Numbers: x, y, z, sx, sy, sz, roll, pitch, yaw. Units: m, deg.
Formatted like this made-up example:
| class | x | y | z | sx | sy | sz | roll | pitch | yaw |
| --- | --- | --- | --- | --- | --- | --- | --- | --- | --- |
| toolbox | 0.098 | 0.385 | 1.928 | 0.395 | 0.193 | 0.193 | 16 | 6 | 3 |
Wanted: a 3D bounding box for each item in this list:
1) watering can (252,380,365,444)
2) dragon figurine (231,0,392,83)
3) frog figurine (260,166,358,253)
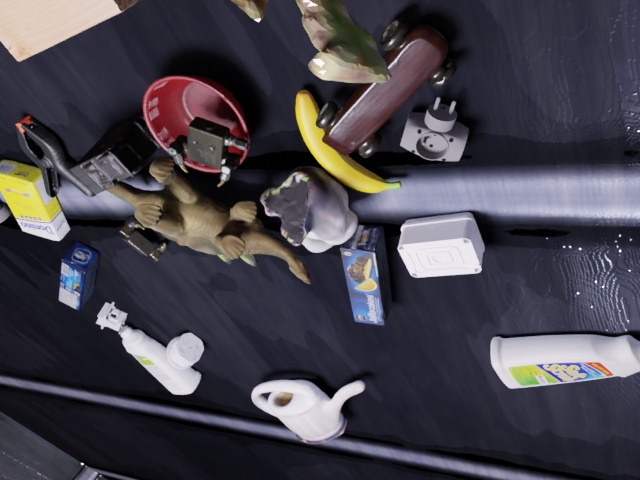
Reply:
| class | x | y | z | sx | sy | sz | roll | pitch | yaw |
| --- | --- | --- | --- | --- | --- | --- | --- | --- | --- |
| watering can | -0.007 | 0.410 | 1.259 | 0.345 | 0.106 | 0.220 | -12 | 130 | 32 |
| dragon figurine | -0.051 | -0.301 | 0.415 | 0.121 | 0.248 | 0.404 | -13 | 130 | 39 |
| frog figurine | 0.002 | -0.040 | 0.786 | 0.138 | 0.122 | 0.158 | 26 | -177 | 36 |
